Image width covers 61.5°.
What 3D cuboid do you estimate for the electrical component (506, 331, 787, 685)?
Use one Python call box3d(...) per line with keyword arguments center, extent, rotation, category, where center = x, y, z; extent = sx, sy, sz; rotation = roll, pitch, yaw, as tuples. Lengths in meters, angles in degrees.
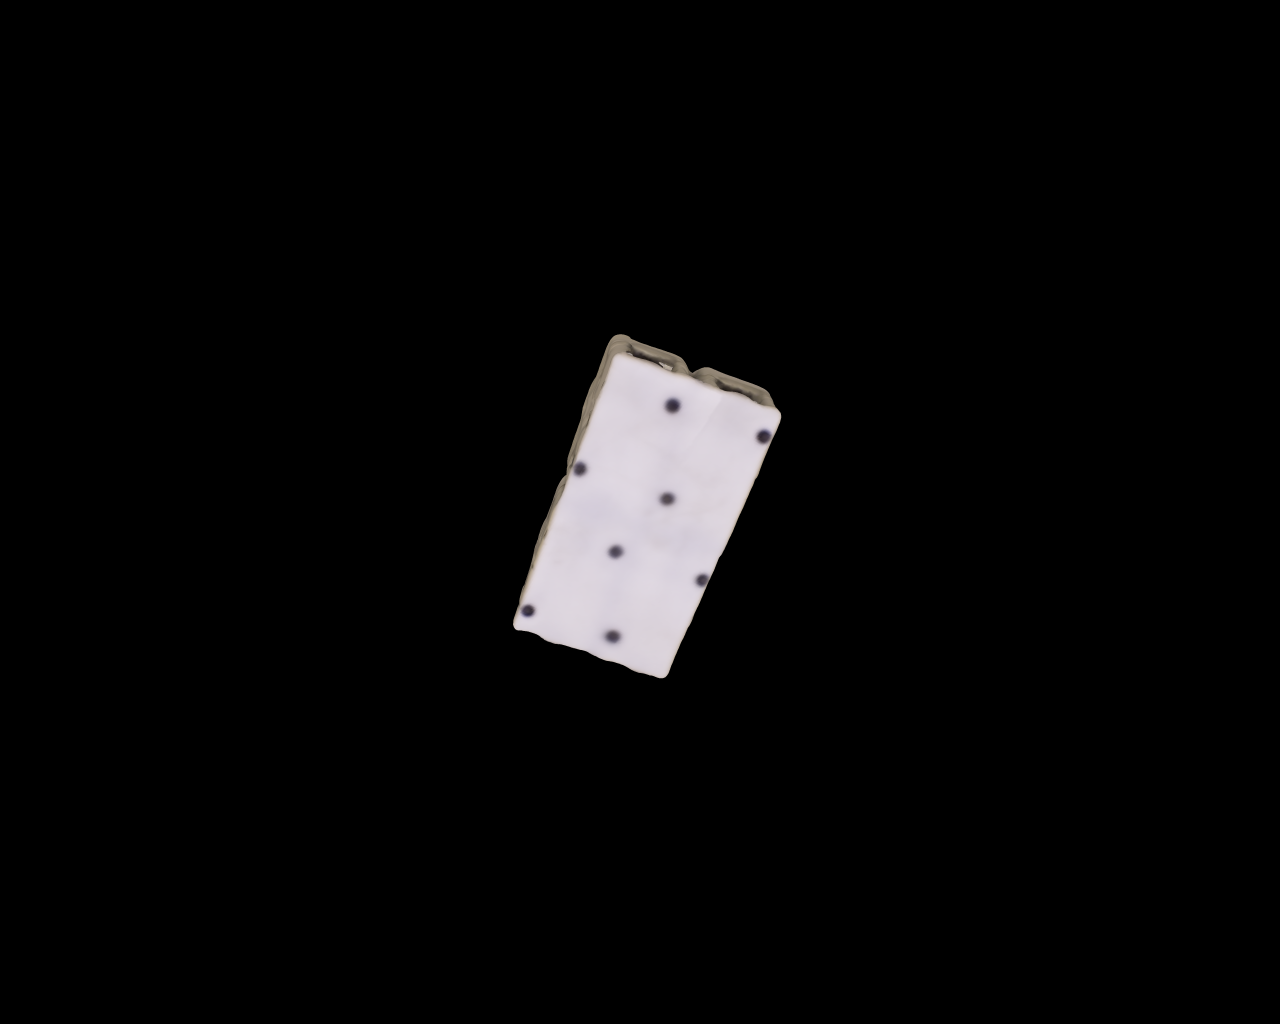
box3d(center=(0.001, -0.003, 0.650), extent=(0.105, 0.186, 0.060), rotation=(19, 20, -7), category="electrical component")
